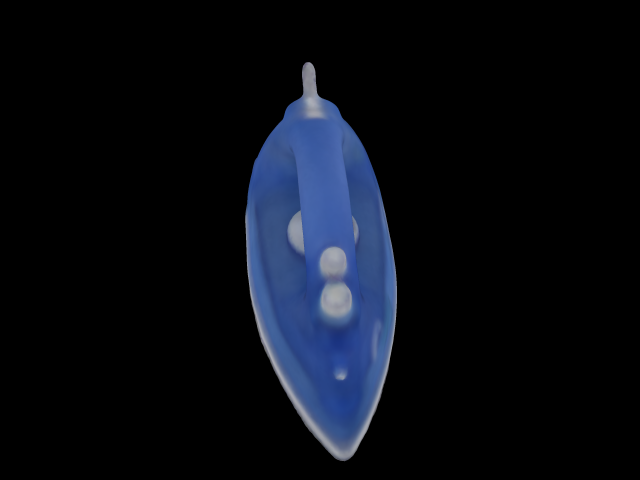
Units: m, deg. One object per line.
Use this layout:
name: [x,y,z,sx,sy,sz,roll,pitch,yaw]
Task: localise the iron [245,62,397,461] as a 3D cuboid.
iron: [0.004,0.001,0.400,0.118,0.141,0.258,-5,51,-4]
